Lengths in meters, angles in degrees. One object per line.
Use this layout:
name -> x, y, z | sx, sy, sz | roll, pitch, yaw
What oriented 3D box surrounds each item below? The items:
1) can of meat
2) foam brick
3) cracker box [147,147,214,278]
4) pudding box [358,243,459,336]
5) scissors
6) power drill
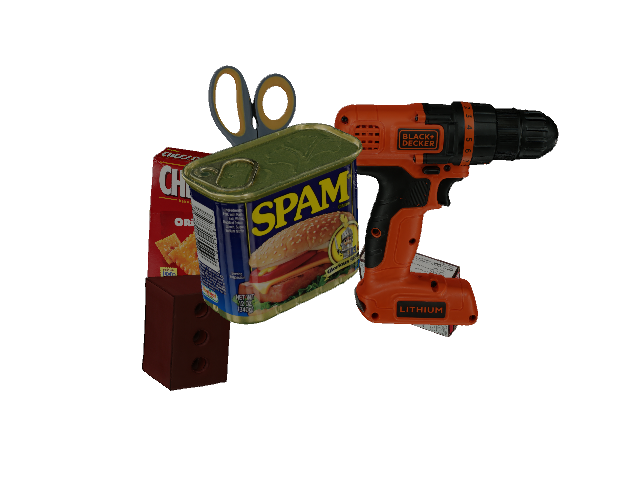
can of meat -> -0.024, -0.010, 0.612 | 0.101, 0.084, 0.058 | -23, 35, -32
foam brick -> -0.105, 0.070, 0.837 | 0.052, 0.078, 0.051 | -4, 14, -34
cracker box -> -0.168, -0.018, 1.586 | 0.164, 0.214, 0.072 | 9, 20, 9
pudding box -> 0.100, 0.052, 1.191 | 0.114, 0.039, 0.090 | 17, -38, 22
scissors -> -0.053, -0.075, 1.040 | 0.096, 0.202, 0.016 | -19, 8, -20
power drill -> 0.101, -0.024, 0.896 | 0.184, 0.188, 0.057 | 1, 16, -1
